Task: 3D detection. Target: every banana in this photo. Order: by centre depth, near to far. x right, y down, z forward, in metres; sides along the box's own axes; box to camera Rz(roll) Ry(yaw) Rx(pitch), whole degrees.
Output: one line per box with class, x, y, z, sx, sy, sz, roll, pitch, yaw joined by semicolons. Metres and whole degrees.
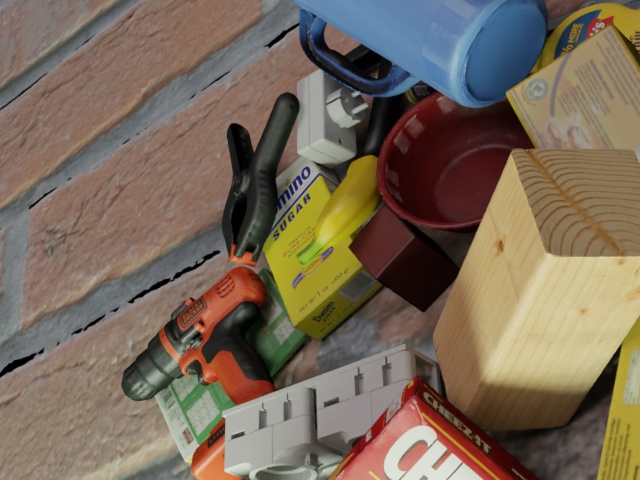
banana;0.029;-0.043;0.956;0.070;0.037;0.197;-27;13;27

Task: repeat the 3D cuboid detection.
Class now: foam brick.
foam brick;0.073;0.016;0.920;0.051;0.078;0.053;-47;43;9

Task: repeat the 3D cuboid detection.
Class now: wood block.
wood block;0.152;0.041;0.738;0.206;0.090;0.091;104;161;-49

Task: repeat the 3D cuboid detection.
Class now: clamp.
clamp;-0.071;-0.058;1.066;0.120;0.039;0.171;-10;65;64
clamp;0.065;-0.194;1.087;0.165;0.036;0.210;36;96;48

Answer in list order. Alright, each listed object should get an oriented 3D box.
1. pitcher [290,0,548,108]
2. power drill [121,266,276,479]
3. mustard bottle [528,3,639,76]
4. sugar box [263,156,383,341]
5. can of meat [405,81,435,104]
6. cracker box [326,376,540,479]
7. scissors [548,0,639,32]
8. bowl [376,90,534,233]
pitcher;0.074;-0.206;0.931;0.145;0.149;0.243;-39;53;-11
power drill;-0.106;0.138;1.007;0.184;0.057;0.188;-43;44;15
mustard bottle;0.242;-0.146;0.874;0.192;0.058;0.096;9;86;46
sugar box;-0.007;0.001;1.029;0.093;0.048;0.176;-42;45;17
can of meat;0.132;-0.175;0.988;0.084;0.057;0.102;3;80;42
cracker box;0.059;0.231;0.741;0.214;0.164;0.072;-50;-2;8
scissors;0.247;-0.188;0.927;0.202;0.016;0.096;-28;50;31
bowl;0.132;-0.062;0.912;0.162;0.055;0.162;-15;50;19
